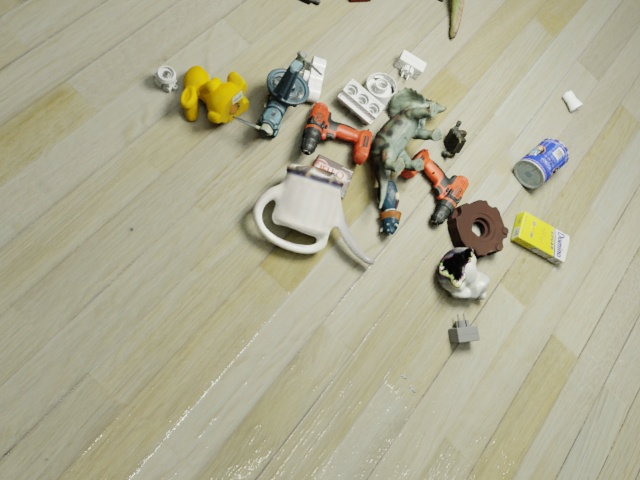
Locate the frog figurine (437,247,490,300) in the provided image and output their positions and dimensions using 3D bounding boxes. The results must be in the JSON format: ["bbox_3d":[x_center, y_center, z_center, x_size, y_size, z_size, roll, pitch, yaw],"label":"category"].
[{"bbox_3d":[0.404,0.100,1.439,0.157,0.122,0.140,37,53,-45],"label":"frog figurine"}]

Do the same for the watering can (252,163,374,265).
[{"bbox_3d":[0.004,-0.067,1.328,0.347,0.104,0.224,16,90,-15],"label":"watering can"}]

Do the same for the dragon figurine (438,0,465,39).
[{"bbox_3d":[0.475,-0.874,1.637,0.122,0.239,0.416,4,73,-22],"label":"dragon figurine"}]
